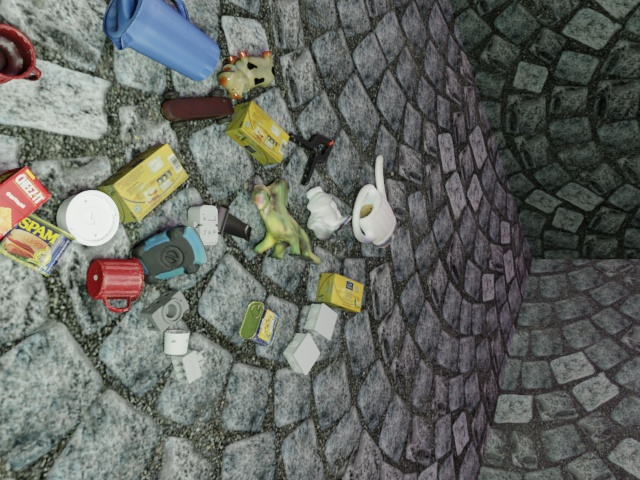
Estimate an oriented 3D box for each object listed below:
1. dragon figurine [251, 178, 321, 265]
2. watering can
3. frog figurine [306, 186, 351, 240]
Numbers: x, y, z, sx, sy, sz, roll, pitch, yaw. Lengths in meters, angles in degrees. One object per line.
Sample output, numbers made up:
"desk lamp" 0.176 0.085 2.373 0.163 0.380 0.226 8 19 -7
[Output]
"dragon figurine" -0.090 -0.060 1.482 0.408 0.122 0.245 22 63 -67
"watering can" 0.209 -0.122 1.858 0.220 0.104 0.355 52 49 -37
"frog figurine" 0.005 -0.082 1.620 0.160 0.120 0.140 43 56 3
